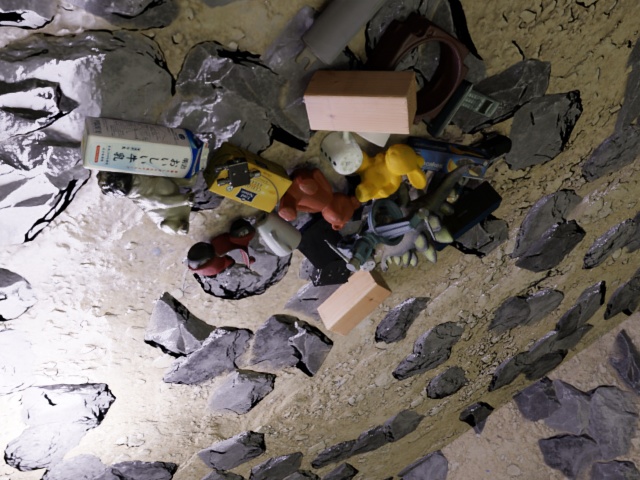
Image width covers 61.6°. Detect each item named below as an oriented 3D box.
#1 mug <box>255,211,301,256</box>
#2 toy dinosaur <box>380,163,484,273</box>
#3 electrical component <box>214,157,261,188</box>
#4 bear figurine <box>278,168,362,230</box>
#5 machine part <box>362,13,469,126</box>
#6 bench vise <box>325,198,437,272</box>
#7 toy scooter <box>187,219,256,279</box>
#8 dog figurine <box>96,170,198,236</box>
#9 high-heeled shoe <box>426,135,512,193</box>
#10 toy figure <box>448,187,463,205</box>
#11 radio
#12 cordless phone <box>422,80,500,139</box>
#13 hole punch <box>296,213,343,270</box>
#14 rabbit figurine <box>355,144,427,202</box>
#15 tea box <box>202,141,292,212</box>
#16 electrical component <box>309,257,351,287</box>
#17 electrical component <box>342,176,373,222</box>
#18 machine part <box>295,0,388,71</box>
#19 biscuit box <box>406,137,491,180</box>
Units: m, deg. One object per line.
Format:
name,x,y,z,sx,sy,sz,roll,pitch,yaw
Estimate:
mug,-0.107,-0.015,1.306,0.081,0.110,0.107,-37,123,14
toy dinosaur,0.261,-0.054,1.382,0.105,0.199,0.470,-6,141,-28
electrical component,-0.169,-0.141,1.106,0.094,0.021,0.063,-13,133,-16
bear figurine,0.006,-0.082,1.260,0.195,0.132,0.120,33,113,-23
machine part,0.206,-0.361,1.157,0.201,0.087,0.201,15,122,-36
bench vise,0.153,-0.023,1.289,0.224,0.241,0.128,-44,108,-39
toy scooter,-0.225,0.038,1.310,0.184,0.075,0.135,-33,139,-4
dog figurine,-0.362,-0.083,1.115,0.190,0.121,0.172,8,124,-17
high-heeled shoe,0.402,-0.198,1.456,0.249,0.086,0.145,-35,172,31
toy figure,0.338,-0.107,1.498,0.154,0.058,0.064,-33,177,1
radio,0.403,-0.062,1.529,0.229,0.073,0.131,-37,166,9
cordless phone,0.341,-0.304,1.291,0.184,0.089,0.146,6,126,-39
hole punch,-0.003,-0.004,1.396,0.142,0.092,0.115,-37,112,8
rabbit figurine,0.172,-0.160,1.247,0.162,0.122,0.173,8,156,-17
tea box,-0.158,-0.136,1.183,0.169,0.068,0.098,17,119,-40
electrical component,0.040,0.065,1.494,0.115,0.058,0.134,-7,134,-26
electrical component,0.095,-0.108,1.365,0.075,0.048,0.119,-13,136,-19
machine part,0.046,-0.419,1.018,0.243,0.079,0.079,-45,136,15
biscuit box,0.312,-0.203,1.329,0.203,0.063,0.059,8,129,-3
